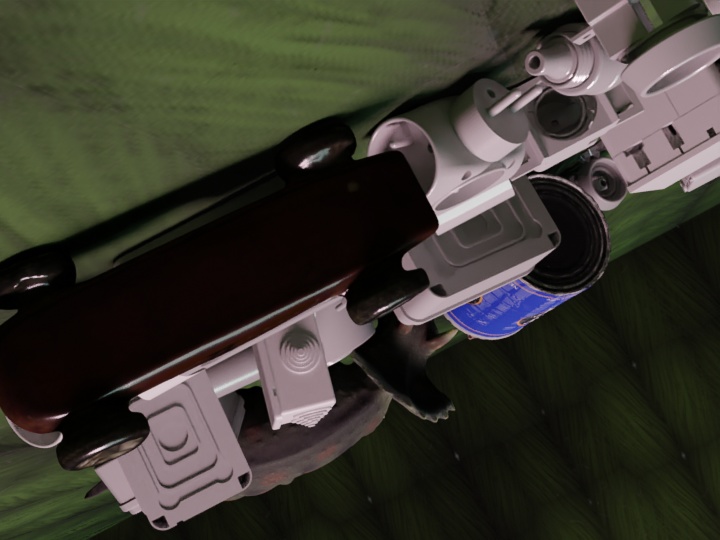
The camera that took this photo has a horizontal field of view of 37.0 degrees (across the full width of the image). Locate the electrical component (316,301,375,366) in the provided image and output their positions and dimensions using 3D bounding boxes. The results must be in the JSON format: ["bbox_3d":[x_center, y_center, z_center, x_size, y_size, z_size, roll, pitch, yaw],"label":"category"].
[{"bbox_3d":[-0.038,0.052,0.949,0.099,0.064,0.099,-28,-175,3],"label":"electrical component"}]

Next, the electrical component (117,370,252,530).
[{"bbox_3d":[-0.132,0.110,0.739,0.078,0.113,0.057,-25,-170,-15],"label":"electrical component"}]

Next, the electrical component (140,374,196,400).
[{"bbox_3d":[-0.108,0.044,0.675,0.081,0.043,0.043,-29,171,10],"label":"electrical component"}]

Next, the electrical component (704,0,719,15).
[{"bbox_3d":[0.198,-0.144,0.502,0.077,0.044,0.079,-32,170,26],"label":"electrical component"}]

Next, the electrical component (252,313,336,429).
[{"bbox_3d":[-0.053,0.072,0.829,0.048,0.099,0.099,-13,169,-9],"label":"electrical component"}]

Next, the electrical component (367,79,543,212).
[{"bbox_3d":[0.055,-0.066,0.525,0.077,0.044,0.079,-18,166,-48],"label":"electrical component"}]

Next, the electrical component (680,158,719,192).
[{"bbox_3d":[0.300,-0.113,0.937,0.061,0.061,0.096,-29,171,10],"label":"electrical component"}]

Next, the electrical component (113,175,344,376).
[{"bbox_3d":[-0.057,0.002,0.539,0.113,0.057,0.078,-27,171,0],"label":"electrical component"}]

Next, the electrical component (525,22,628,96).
[{"bbox_3d":[0.099,-0.098,0.504,0.061,0.035,0.035,-15,165,-45],"label":"electrical component"}]

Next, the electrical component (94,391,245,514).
[{"bbox_3d":[-0.164,0.146,0.943,0.109,0.056,0.108,-29,-164,11],"label":"electrical component"}]

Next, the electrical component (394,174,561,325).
[{"bbox_3d":[0.064,-0.020,0.711,0.113,0.078,0.057,-23,168,-27],"label":"electrical component"}]

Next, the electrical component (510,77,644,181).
[{"bbox_3d":[0.109,-0.084,0.597,0.081,0.042,0.064,-27,173,2],"label":"electrical component"}]

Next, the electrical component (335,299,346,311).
[{"bbox_3d":[0.009,0.013,0.840,0.066,0.047,0.077,-19,168,-43],"label":"electrical component"}]

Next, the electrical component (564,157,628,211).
[{"bbox_3d":[0.201,-0.071,0.942,0.066,0.048,0.055,-23,178,-27],"label":"electrical component"}]

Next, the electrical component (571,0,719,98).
[{"bbox_3d":[0.125,-0.107,0.457,0.066,0.055,0.048,-32,170,26],"label":"electrical component"}]

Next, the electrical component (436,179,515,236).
[{"bbox_3d":[0.044,-0.044,0.628,0.081,0.043,0.043,-28,171,5],"label":"electrical component"}]

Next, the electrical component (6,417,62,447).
[{"bbox_3d":[-0.170,0.065,0.603,0.079,0.043,0.077,-12,-168,30],"label":"electrical component"}]

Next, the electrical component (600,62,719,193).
[{"bbox_3d":[0.270,-0.129,0.759,0.186,0.060,0.105,-32,170,27],"label":"electrical component"}]
